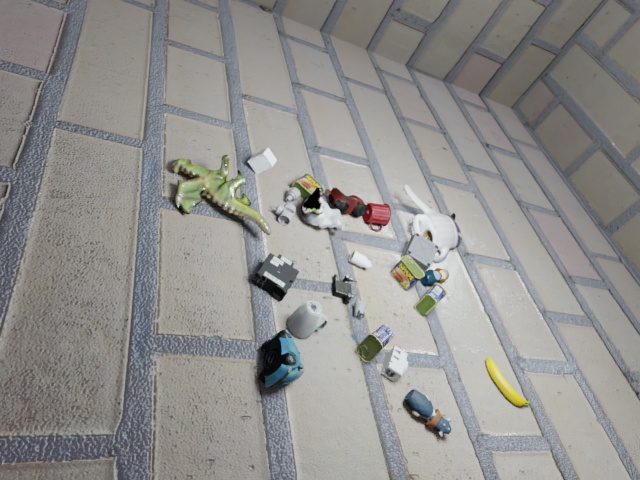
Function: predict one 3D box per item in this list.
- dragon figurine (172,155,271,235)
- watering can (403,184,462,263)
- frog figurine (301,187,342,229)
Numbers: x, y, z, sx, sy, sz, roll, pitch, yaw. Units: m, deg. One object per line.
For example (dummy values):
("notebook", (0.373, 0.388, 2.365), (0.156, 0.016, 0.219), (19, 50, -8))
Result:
("dragon figurine", (-0.353, -0.140, 1.682), (0.245, 0.119, 0.416), (-22, 61, -28))
("watering can", (0.468, -0.074, 2.144), (0.225, 0.102, 0.353), (0, 68, -34))
("frog figurine", (0.006, -0.095, 1.887), (0.156, 0.122, 0.140), (49, 10, -48))
